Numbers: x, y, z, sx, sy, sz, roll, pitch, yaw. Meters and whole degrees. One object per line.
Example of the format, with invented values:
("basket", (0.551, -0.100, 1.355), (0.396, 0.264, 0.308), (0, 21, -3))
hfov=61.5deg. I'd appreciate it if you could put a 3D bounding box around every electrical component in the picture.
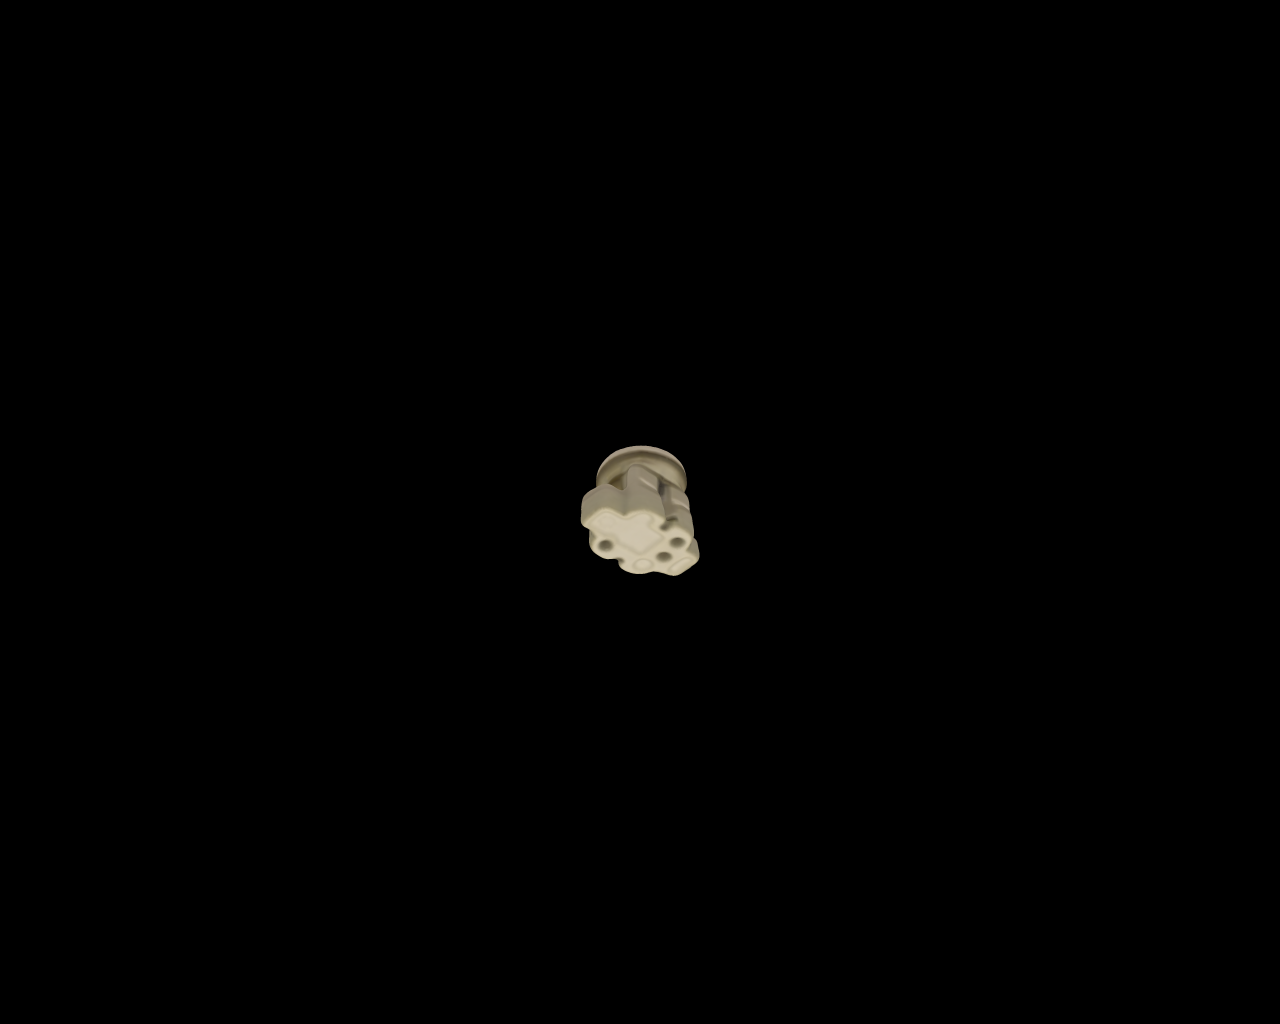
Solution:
("electrical component", (0.001, -0.003, 0.650), (0.078, 0.057, 0.058), (31, -50, -30))
